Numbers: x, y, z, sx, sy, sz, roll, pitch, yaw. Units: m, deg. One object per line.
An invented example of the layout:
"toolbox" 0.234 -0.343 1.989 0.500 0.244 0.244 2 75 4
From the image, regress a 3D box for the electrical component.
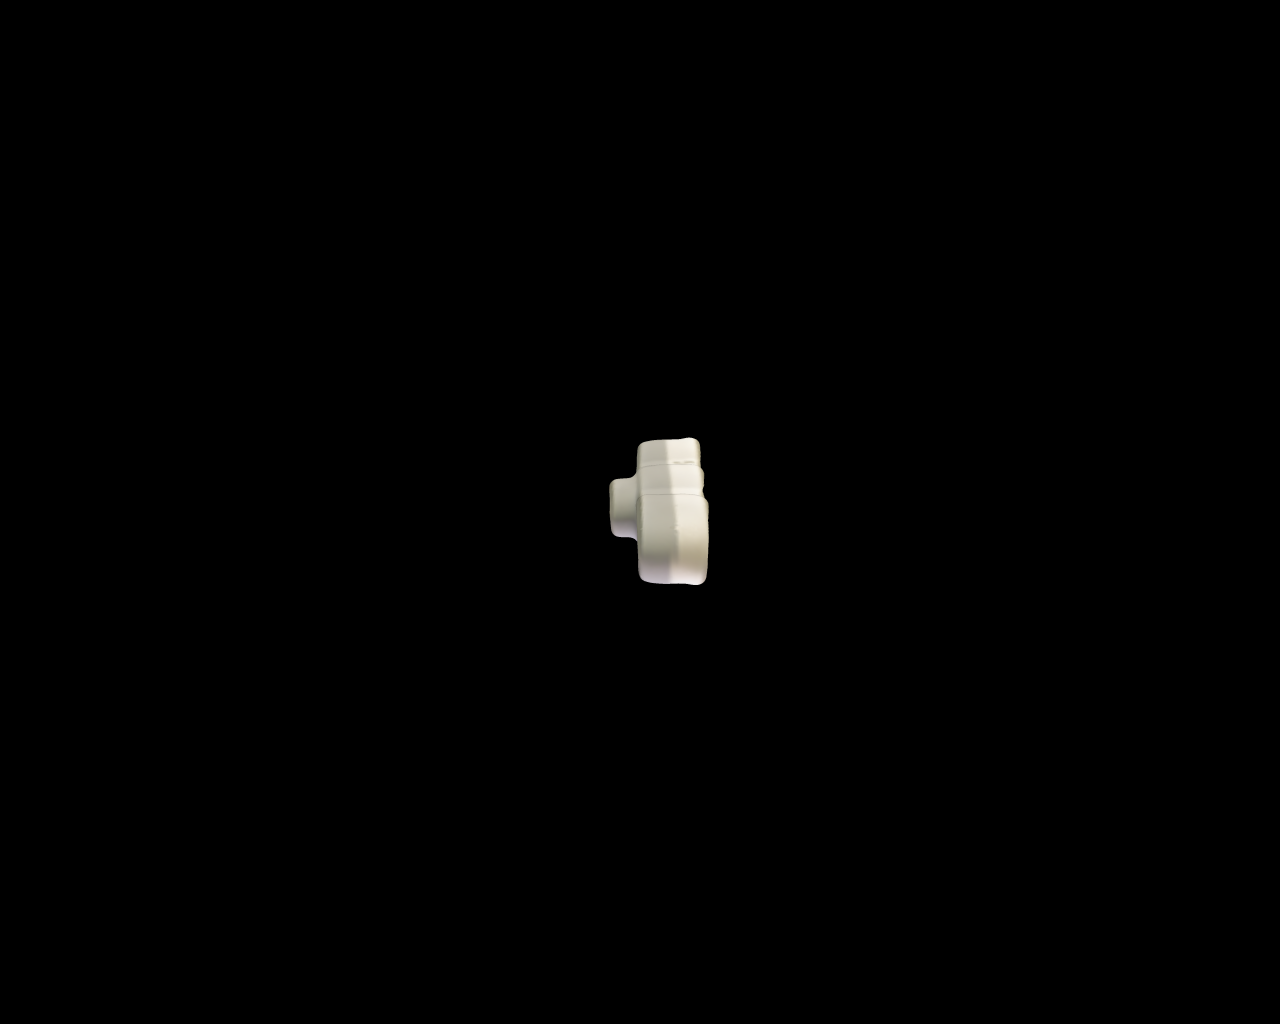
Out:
"electrical component" 0.001 -0.003 0.650 0.074 0.052 0.138 0 25 0
